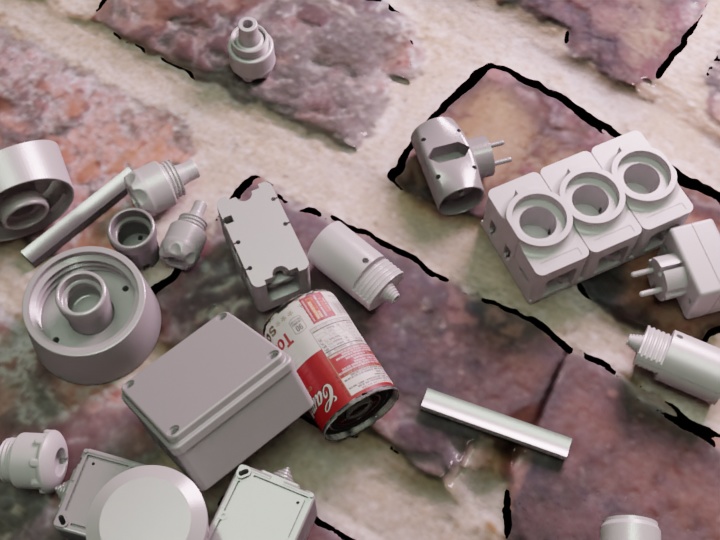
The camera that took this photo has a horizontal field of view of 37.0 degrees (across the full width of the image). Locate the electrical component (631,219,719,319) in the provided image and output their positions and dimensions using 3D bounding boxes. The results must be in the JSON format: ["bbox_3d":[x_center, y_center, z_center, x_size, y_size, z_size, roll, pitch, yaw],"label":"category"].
[{"bbox_3d":[0.265,0.004,0.895,0.077,0.047,0.065,-14,63,-7],"label":"electrical component"}]

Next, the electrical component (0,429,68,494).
[{"bbox_3d":[-0.259,0.146,0.824,0.062,0.048,0.048,1,62,8],"label":"electrical component"}]

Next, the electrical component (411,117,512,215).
[{"bbox_3d":[0.094,-0.096,0.950,0.079,0.043,0.077,-15,63,-8],"label":"electrical component"}]

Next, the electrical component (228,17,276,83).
[{"bbox_3d":[-0.101,-0.207,0.997,0.043,0.062,0.043,0,62,0],"label":"electrical component"}]

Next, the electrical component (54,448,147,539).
[{"bbox_3d":[-0.179,0.177,0.796,0.096,0.061,0.061,14,63,7],"label":"electrical component"}]

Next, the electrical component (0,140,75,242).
[{"bbox_3d":[-0.294,-0.070,0.909,0.099,0.099,0.064,-26,72,-13],"label":"electrical component"}]

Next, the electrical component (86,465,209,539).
[{"bbox_3d":[-0.142,0.177,0.731,0.080,0.051,0.080,0,62,-1],"label":"electrical component"}]

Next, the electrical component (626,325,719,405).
[{"bbox_3d":[0.253,0.072,0.861,0.081,0.043,0.043,23,65,12],"label":"electrical component"}]

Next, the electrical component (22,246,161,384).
[{"bbox_3d":[-0.220,0.032,0.873,0.108,0.060,0.108,0,62,0],"label":"electrical component"}]

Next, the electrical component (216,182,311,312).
[{"bbox_3d":[-0.080,-0.017,0.901,0.050,0.055,0.089,-22,65,-11],"label":"electrical component"}]

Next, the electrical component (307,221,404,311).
[{"bbox_3d":[0.000,0.000,0.899,0.081,0.043,0.043,39,69,18],"label":"electrical component"}]

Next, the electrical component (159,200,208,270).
[{"bbox_3d":[-0.147,-0.032,0.922,0.035,0.035,0.061,15,62,8],"label":"electrical component"}]

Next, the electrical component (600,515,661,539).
[{"bbox_3d":[0.198,0.212,0.787,0.045,0.045,0.055,6,62,3],"label":"electrical component"}]

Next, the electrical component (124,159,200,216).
[{"bbox_3d":[-0.171,-0.076,0.940,0.062,0.043,0.043,-28,66,-16],"label":"electrical component"}]

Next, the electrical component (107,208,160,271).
[{"bbox_3d":[-0.190,-0.024,0.911,0.040,0.046,0.040,0,62,0],"label":"electrical component"}]

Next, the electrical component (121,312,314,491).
[{"bbox_3d":[-0.110,0.096,0.816,0.109,0.056,0.109,-37,32,-17],"label":"electrical component"}]

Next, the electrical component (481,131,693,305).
[{"bbox_3d":[0.192,-0.048,0.914,0.150,0.061,0.089,-23,65,-11],"label":"electrical component"}]

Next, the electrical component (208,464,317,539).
[{"bbox_3d":[-0.072,0.191,0.789,0.062,0.061,0.096,20,64,10],"label":"electrical component"}]
